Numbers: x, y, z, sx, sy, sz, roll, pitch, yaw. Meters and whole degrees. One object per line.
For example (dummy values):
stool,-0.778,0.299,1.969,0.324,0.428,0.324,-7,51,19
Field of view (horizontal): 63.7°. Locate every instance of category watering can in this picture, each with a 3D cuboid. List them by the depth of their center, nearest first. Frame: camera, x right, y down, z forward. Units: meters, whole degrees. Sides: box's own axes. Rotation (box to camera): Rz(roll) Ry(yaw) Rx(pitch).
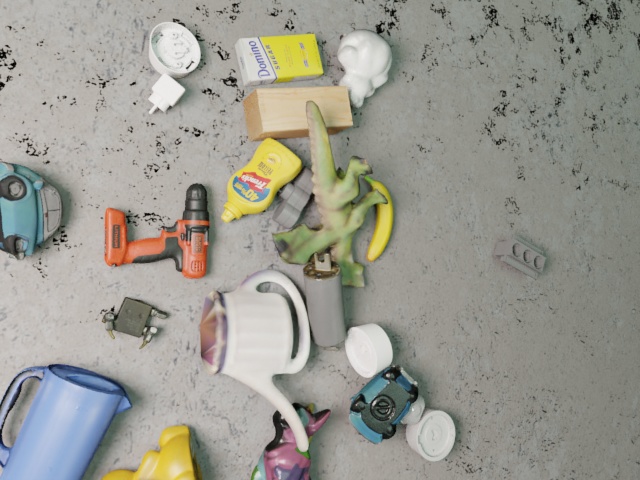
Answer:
watering can,-0.117,0.219,0.977,0.224,0.102,0.354,7,63,-26

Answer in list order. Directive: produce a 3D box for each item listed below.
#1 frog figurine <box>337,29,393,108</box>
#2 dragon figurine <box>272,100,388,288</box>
frog figurine,0.094,-0.387,1.160,0.135,0.122,0.162,35,58,-40
dragon figurine,0.003,-0.053,1.046,0.246,0.123,0.403,-50,126,-19
